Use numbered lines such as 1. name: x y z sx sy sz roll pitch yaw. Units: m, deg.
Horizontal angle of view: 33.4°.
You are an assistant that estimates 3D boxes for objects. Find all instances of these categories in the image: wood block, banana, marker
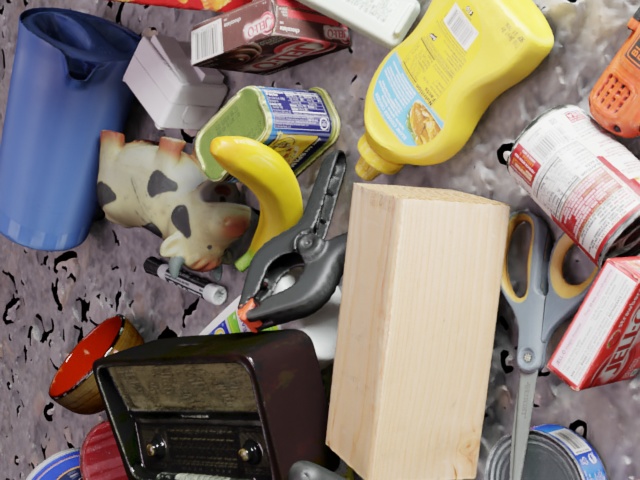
1. wood block: 0.070 0.066 0.798 0.090 0.090 0.206 -155 69 -66
2. banana: -0.048 -0.033 0.908 0.037 0.069 0.198 48 162 27
3. marker: -0.138 0.039 1.072 0.121 0.020 0.020 20 105 43

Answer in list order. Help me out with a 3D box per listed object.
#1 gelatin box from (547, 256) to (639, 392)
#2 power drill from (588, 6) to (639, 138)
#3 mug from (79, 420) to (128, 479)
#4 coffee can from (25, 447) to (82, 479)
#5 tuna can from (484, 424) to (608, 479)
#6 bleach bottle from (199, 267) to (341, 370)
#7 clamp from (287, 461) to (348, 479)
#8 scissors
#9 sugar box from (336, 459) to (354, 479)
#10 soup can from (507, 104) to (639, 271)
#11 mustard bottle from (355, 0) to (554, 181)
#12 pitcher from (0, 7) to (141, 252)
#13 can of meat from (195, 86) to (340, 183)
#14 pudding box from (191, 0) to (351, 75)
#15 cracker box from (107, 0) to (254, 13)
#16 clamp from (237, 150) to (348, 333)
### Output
1. gelatin box: 0.197 0.054 0.698 0.030 0.073 0.089 41 119 37
2. power drill: 0.269 -0.099 0.633 0.188 0.057 0.185 54 130 33
3. mug: -0.174 0.228 1.076 0.082 0.093 0.117 -24 105 38
4. coffee can: -0.241 0.302 1.126 0.140 0.102 0.103 38 117 37
5. tuna can: 0.162 0.176 0.765 0.086 0.033 0.086 2 93 45
6. bleach bottle: -0.072 0.117 0.979 0.251 0.067 0.102 -42 63 40
7. clamp: 0.073 0.217 0.782 0.210 0.164 0.036 16 71 21
8. scissors: 0.164 0.073 0.747 0.096 0.016 0.202 -16 69 38
9. sugar box: -0.044 0.220 0.966 0.177 0.048 0.093 -13 83 43
10. soup can: 0.181 -0.035 0.714 0.102 0.068 0.069 52 125 31
11. mustard bottle: 0.086 -0.114 0.813 0.192 0.058 0.096 -50 57 34
12. pitcher: -0.274 -0.119 1.140 0.145 0.149 0.243 33 118 23
13. can of meat: -0.047 -0.090 0.930 0.102 0.083 0.057 -39 66 39
14. pudding box: -0.044 -0.174 0.920 0.114 0.089 0.039 -6 85 46
15. cracker box: -0.136 -0.268 0.922 0.164 0.213 0.072 53 127 30
16. clamp: -0.006 0.001 0.876 0.171 0.039 0.120 -37 46 -4
